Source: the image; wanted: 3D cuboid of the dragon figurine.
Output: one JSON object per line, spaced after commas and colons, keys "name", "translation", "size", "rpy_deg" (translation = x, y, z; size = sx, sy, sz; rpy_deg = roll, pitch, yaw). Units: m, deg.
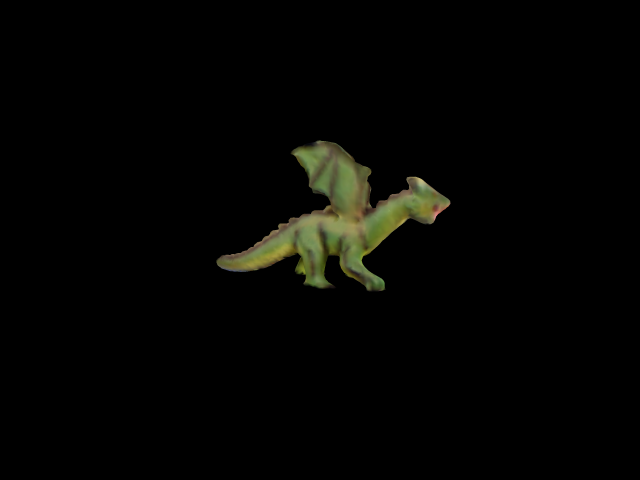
{"name": "dragon figurine", "translation": [0.003, -0.043, 0.850], "size": [0.410, 0.240, 0.123], "rpy_deg": [4, 12, 16]}
